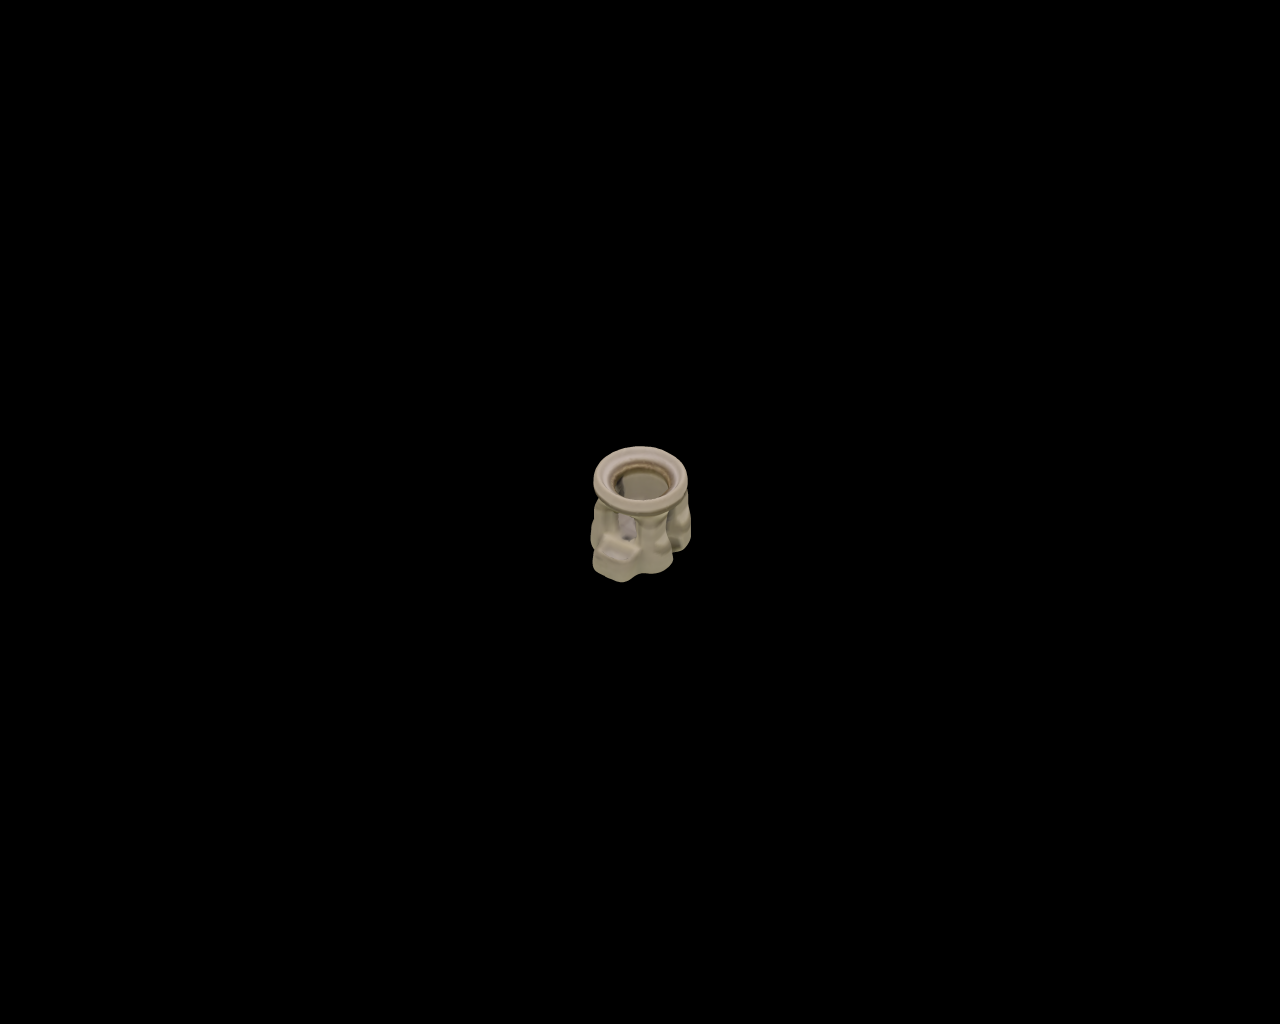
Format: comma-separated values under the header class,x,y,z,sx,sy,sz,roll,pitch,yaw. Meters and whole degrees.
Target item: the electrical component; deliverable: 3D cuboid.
class,x,y,z,sx,sy,sz,roll,pitch,yaw
electrical component,0.001,-0.003,0.650,0.058,0.056,0.078,22,45,23
